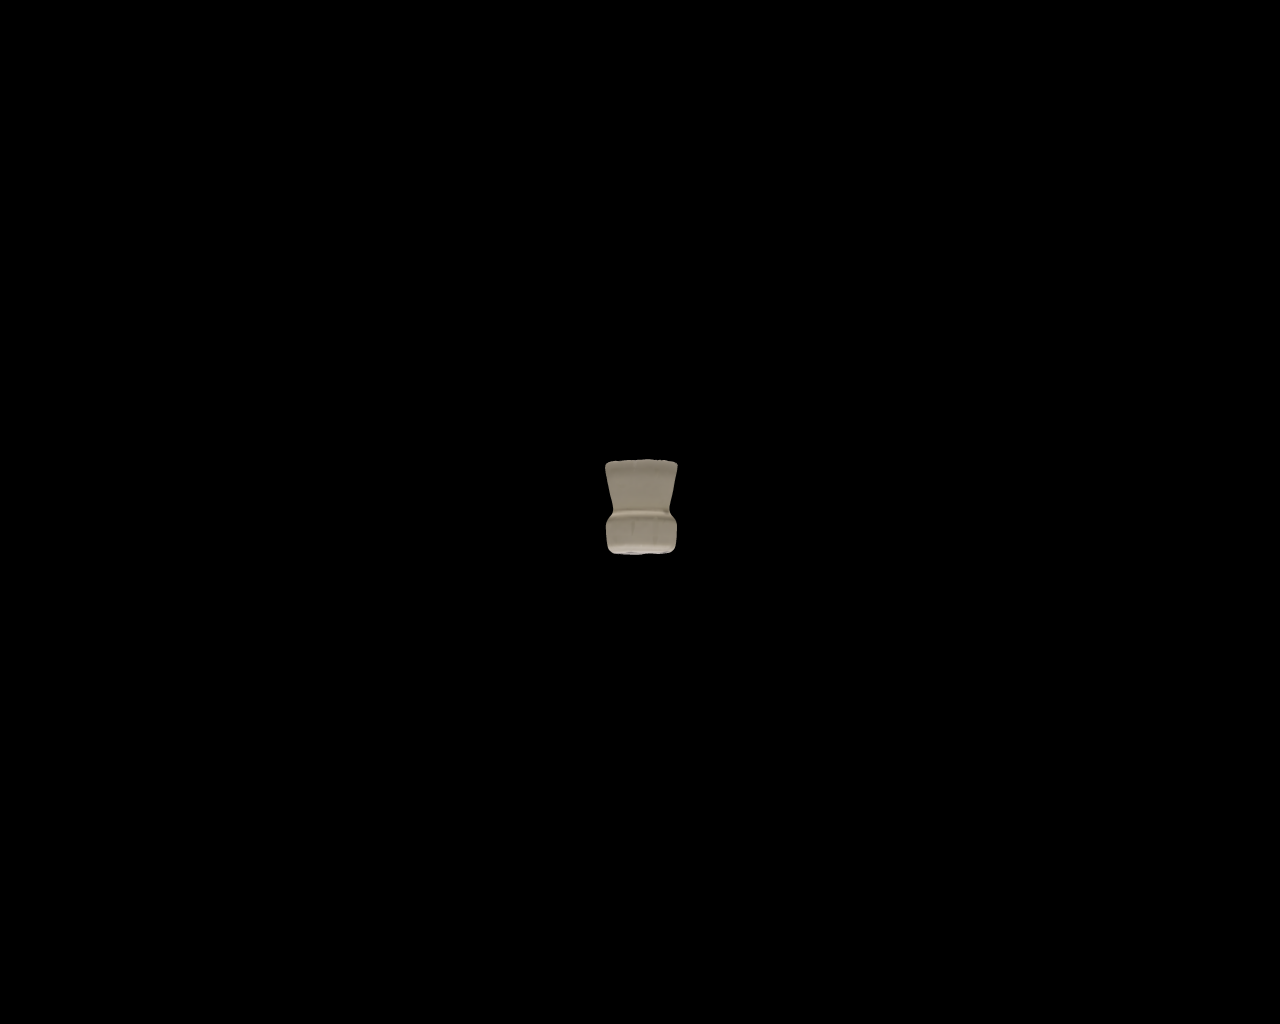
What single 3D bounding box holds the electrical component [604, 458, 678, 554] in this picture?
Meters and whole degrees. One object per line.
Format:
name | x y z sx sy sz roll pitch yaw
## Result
electrical component | 0.001 -0.003 0.650 0.045 0.055 0.045 0 -5 0
